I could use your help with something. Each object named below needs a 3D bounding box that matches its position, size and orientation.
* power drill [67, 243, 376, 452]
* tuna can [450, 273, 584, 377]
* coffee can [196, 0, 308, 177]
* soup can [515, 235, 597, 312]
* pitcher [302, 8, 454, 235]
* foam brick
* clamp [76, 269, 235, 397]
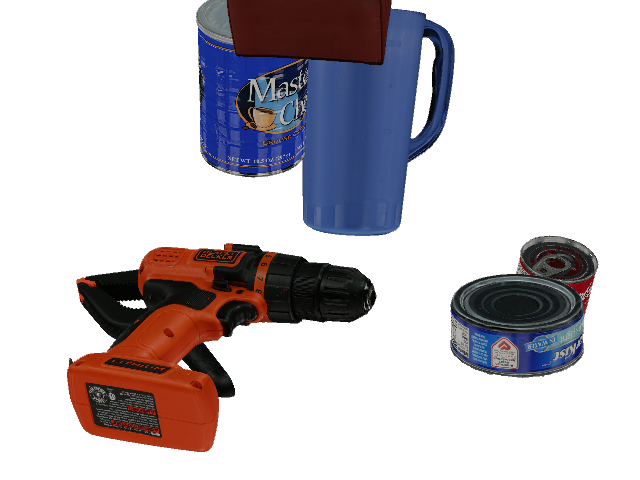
[{"bbox_3d":[-0.071,0.066,0.736,0.185,0.057,0.187,3,28,21],"label":"power drill"},{"bbox_3d":[0.127,0.053,0.688,0.086,0.034,0.086,-3,22,1],"label":"tuna can"},{"bbox_3d":[-0.062,-0.145,0.988,0.103,0.140,0.103,2,36,-2],"label":"coffee can"},{"bbox_3d":[0.206,0.056,0.966,0.068,0.102,0.068,2,35,-2],"label":"soup can"},{"bbox_3d":[0.050,-0.132,1.154,0.149,0.243,0.144,7,10,25],"label":"pitcher"},{"bbox_3d":[-0.004,-0.125,0.533,0.078,0.053,0.051,4,-28,8],"label":"foam brick"},{"bbox_3d":[-0.141,0.075,1.015,0.210,0.036,0.164,8,37,11],"label":"clamp"}]
